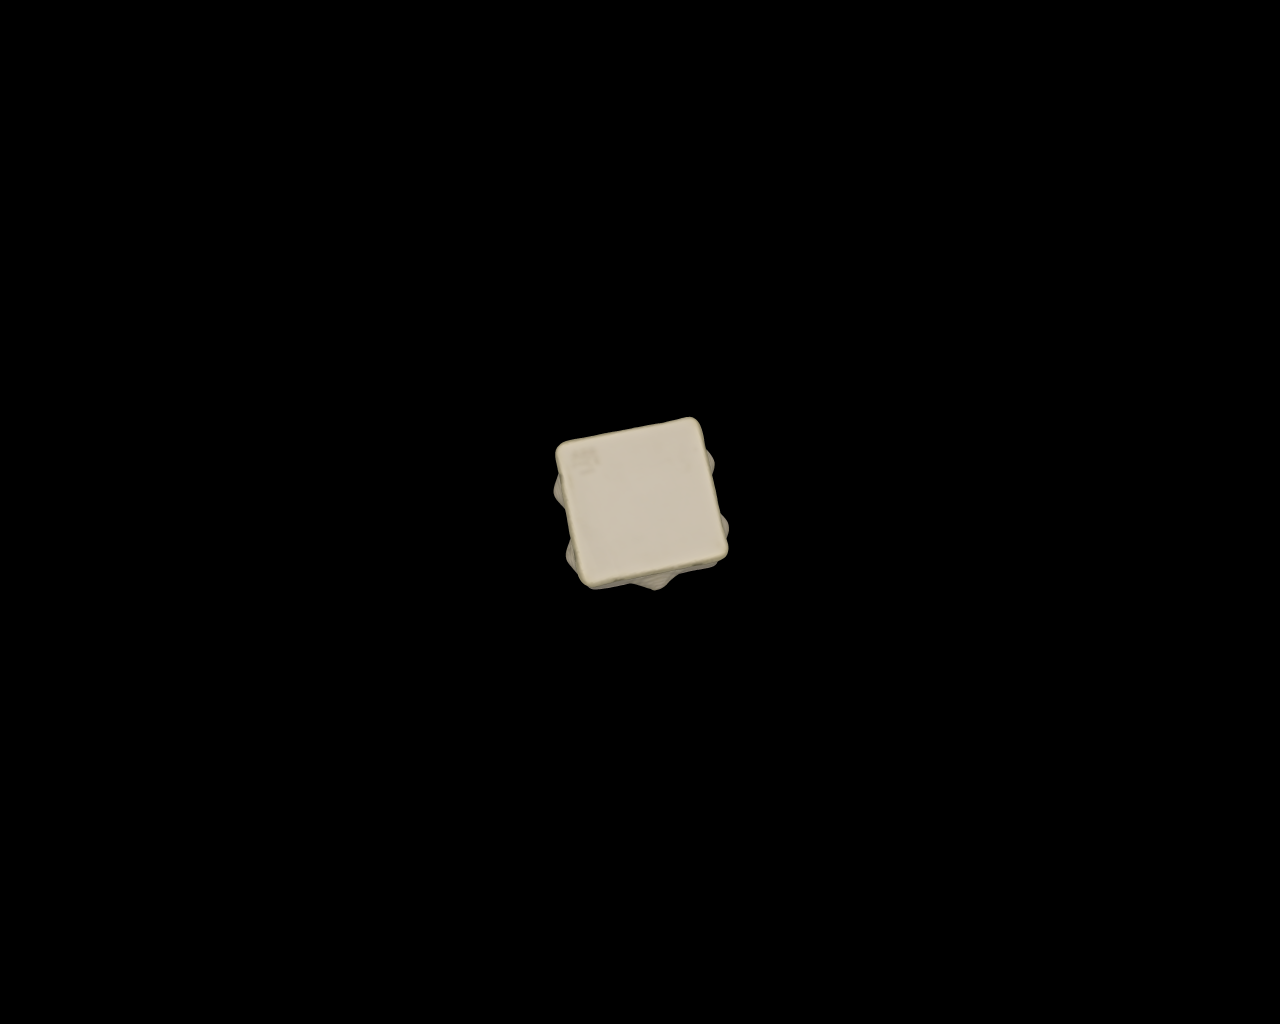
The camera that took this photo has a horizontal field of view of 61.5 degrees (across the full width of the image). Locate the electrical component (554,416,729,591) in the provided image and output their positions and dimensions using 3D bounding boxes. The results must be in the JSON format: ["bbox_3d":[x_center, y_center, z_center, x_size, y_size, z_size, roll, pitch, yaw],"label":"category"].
[{"bbox_3d":[0.001,-0.003,0.650,0.100,0.100,0.048,-11,-11,-2],"label":"electrical component"}]
